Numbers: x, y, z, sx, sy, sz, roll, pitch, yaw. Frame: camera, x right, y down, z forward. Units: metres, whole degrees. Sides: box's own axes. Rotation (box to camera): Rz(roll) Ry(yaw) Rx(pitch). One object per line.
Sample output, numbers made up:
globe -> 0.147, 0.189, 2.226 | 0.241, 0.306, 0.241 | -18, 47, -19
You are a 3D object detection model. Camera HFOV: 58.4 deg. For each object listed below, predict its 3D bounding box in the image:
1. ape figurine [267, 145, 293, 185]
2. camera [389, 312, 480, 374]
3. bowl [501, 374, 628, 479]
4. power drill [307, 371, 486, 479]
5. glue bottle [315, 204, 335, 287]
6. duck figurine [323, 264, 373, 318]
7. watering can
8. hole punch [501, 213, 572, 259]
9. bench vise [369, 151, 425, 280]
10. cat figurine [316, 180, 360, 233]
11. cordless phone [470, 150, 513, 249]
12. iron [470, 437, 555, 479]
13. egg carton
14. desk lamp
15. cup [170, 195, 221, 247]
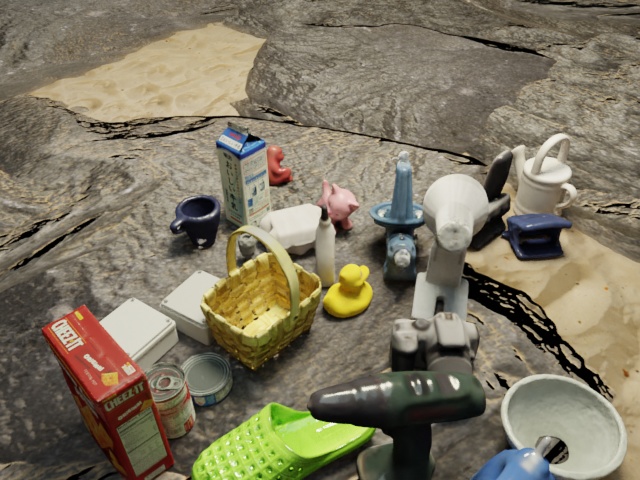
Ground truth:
ape figurine -> -0.106, -0.183, 1.367 | 0.076, 0.092, 0.077 | -13, 41, -13
camera -> 0.187, 0.188, 0.907 | 0.143, 0.101, 0.136 | 0, 40, 1
bowl -> 0.337, 0.279, 0.814 | 0.167, 0.075, 0.167 | -1, 40, 1
power drill -> 0.098, 0.249, 0.751 | 0.230, 0.209, 0.075 | -10, 40, -10
glue bottle -> 0.010, 0.004, 1.076 | 0.037, 0.173, 0.078 | -1, 40, 1
duck figurine -> 0.051, 0.085, 1.045 | 0.105, 0.086, 0.077 | -29, 47, -29
watering can -> 0.475, -0.141, 1.224 | 0.172, 0.194, 0.101 | 26, 47, 29
hole punch -> 0.438, -0.024, 1.165 | 0.108, 0.091, 0.101 | -5, 40, -4
bench vise -> 0.167, -0.044, 1.093 | 0.121, 0.220, 0.207 | -10, 40, -10
cat figurine -> 0.035, -0.080, 1.220 | 0.067, 0.118, 0.127 | -16, 42, -17
cordless phone -> 0.332, -0.089, 1.172 | 0.093, 0.185, 0.148 | 30, 49, 32
iron -> 0.198, 0.344, 0.686 | 0.259, 0.141, 0.118 | -31, 48, -31
egg carton -> -0.049, -0.018, 1.185 | 0.150, 0.069, 0.107 | -15, 42, -16
desk lamp -> 0.234, 0.015, 1.026 | 0.117, 0.214, 0.203 | 7, 40, 10
cup -> -0.254, -0.026, 1.178 | 0.091, 0.095, 0.118 | 26, 47, 29
